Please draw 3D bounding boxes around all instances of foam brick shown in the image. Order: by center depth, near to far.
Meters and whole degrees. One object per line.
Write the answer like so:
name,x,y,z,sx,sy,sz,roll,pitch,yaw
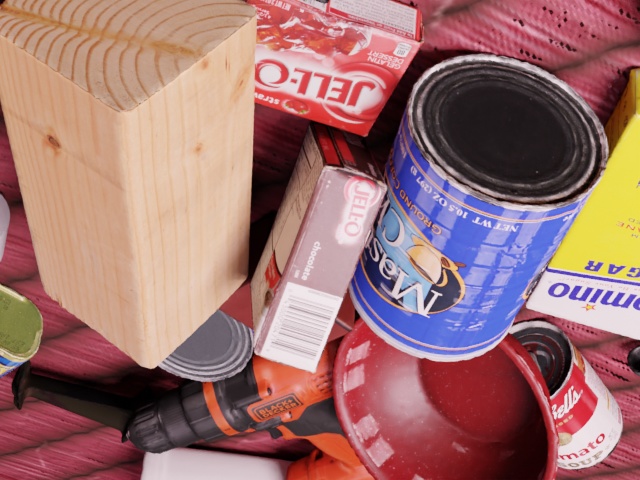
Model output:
foam brick,-0.021,0.028,0.681,0.078,0.053,0.051,35,133,-30

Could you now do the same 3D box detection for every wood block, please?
wood block,-0.096,-0.037,0.554,0.091,0.090,0.206,33,147,19

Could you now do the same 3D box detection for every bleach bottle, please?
bleach bottle,-0.026,0.227,0.927,0.251,0.068,0.102,3,144,0

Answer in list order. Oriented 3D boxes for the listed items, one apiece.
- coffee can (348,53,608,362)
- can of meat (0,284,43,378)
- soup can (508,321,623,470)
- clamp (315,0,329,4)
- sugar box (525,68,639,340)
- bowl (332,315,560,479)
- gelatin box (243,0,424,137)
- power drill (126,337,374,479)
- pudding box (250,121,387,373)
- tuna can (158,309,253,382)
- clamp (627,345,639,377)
coffee can,0.079,-0.014,0.572,0.102,0.102,0.140,10,142,-6
can of meat,-0.260,0.064,0.756,0.102,0.057,0.084,33,132,-31
soup can,0.163,0.110,0.748,0.069,0.068,0.102,-18,137,27
clamp,-0.005,-0.172,0.435,0.120,0.039,0.171,-32,122,32
sugar box,0.187,-0.012,0.601,0.093,0.048,0.176,15,139,1
bowl,0.088,0.103,0.686,0.162,0.055,0.162,17,120,31
gelatin box,-0.002,-0.095,0.539,0.089,0.030,0.073,17,141,-13
power drill,-0.028,0.149,0.810,0.184,0.057,0.187,-22,137,14
pudding box,-0.004,0.001,0.578,0.039,0.090,0.113,19,109,-11
tuna can,-0.082,0.052,0.715,0.086,0.033,0.086,8,126,11
clamp,0.318,0.047,0.671,0.210,0.036,0.165,6,141,2
